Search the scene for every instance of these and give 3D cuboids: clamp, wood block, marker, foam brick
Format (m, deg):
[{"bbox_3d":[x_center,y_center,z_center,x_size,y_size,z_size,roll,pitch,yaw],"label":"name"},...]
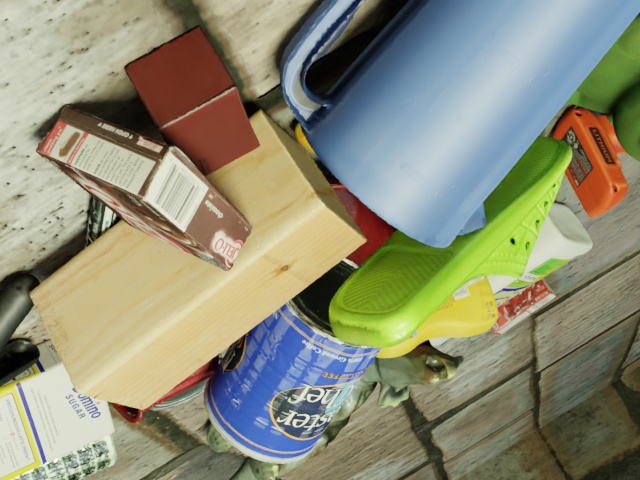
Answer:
[{"bbox_3d":[-0.254,0.097,0.748,0.171,0.039,0.120,-49,164,-43],"label":"clamp"},{"bbox_3d":[-0.084,0.019,0.741,0.206,0.090,0.090,-37,154,8],"label":"wood block"},{"bbox_3d":[-0.153,-0.008,0.743,0.020,0.020,0.121,-19,155,-28],"label":"marker"},{"bbox_3d":[-0.076,-0.081,0.649,0.053,0.051,0.078,-29,158,-4],"label":"foam brick"}]

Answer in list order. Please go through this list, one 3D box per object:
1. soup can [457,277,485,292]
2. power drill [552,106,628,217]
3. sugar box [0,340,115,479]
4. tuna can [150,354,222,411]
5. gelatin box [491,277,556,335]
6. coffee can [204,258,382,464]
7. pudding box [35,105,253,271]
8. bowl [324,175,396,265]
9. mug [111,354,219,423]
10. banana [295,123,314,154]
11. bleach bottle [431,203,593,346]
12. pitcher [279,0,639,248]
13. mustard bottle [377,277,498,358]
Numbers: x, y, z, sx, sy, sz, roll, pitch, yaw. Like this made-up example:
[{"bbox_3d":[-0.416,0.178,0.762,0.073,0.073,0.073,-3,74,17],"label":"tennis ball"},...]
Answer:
[{"bbox_3d":[0.123,0.022,1.046,0.102,0.068,0.068,-29,158,-11],"label":"soup can"},{"bbox_3d":[0.334,-0.076,1.040,0.187,0.184,0.057,-11,152,-22],"label":"power drill"},{"bbox_3d":[-0.260,0.148,0.856,0.176,0.048,0.093,-23,129,-24],"label":"sugar box"},{"bbox_3d":[-0.134,0.128,1.030,0.086,0.034,0.086,-27,157,-12],"label":"tuna can"},{"bbox_3d":[0.233,0.064,1.320,0.089,0.073,0.030,-37,156,16],"label":"gelatin box"},{"bbox_3d":[-0.017,0.091,0.832,0.102,0.103,0.140,-8,139,-45],"label":"coffee can"},{"bbox_3d":[-0.103,-0.029,0.646,0.039,0.090,0.113,-60,150,-13],"label":"pudding box"},{"bbox_3d":[-0.006,0.001,0.864,0.162,0.055,0.162,-10,135,-10],"label":"bowl"},{"bbox_3d":[-0.133,0.087,0.870,0.081,0.093,0.117,-25,166,-29],"label":"mug"},{"bbox_3d":[0.062,-0.093,0.827,0.197,0.037,0.070,-22,138,-25],"label":"banana"},{"bbox_3d":[0.197,0.054,1.272,0.251,0.068,0.102,-41,156,27],"label":"bleach bottle"},{"bbox_3d":[0.100,-0.127,0.681,0.243,0.145,0.149,-50,158,19],"label":"pitcher"},{"bbox_3d":[0.079,0.070,1.095,0.191,0.096,0.058,-14,158,-16],"label":"mustard bottle"}]
